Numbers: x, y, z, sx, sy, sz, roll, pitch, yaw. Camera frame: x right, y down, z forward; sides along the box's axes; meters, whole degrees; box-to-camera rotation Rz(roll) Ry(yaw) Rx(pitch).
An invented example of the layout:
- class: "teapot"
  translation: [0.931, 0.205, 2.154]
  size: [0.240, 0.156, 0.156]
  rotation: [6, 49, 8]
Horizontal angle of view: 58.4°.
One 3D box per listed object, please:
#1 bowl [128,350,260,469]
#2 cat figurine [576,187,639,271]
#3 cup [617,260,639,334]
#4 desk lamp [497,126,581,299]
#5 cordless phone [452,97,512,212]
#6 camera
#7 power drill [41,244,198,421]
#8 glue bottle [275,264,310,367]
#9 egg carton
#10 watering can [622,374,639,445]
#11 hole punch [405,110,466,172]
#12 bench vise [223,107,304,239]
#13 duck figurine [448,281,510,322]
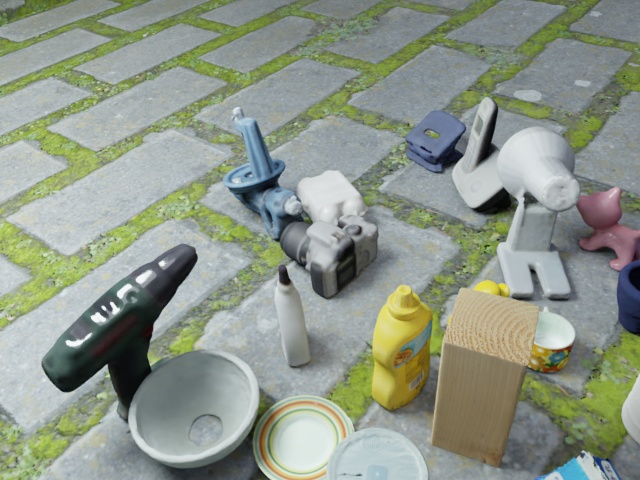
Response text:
- class: "bowl"
  translation: [-0.157, 0.230, 0.748]
  size: [0.167, 0.075, 0.167]
  rotation: [-3, 40, 3]
- class: "cat figurine"
  translation: [0.486, -0.029, 0.956]
  size: [0.067, 0.118, 0.127]
  rotation: [-27, 45, -24]
- class: "cup"
  translation: [0.472, 0.100, 0.823]
  size: [0.091, 0.095, 0.118]
  rotation: [1, 41, 7]
- class: "desk lamp"
  translation: [0.353, -0.049, 0.918]
  size: [0.118, 0.214, 0.203]
  rotation: [-1, 41, 5]
- class: "cordless phone"
  translation: [0.312, -0.160, 1.074]
  size: [0.094, 0.185, 0.147]
  rotation: [-9, 41, -5]
- class: "camera"
  translation: [0.009, 0.003, 0.977]
  size: [0.136, 0.101, 0.143]
  rotation: [27, 50, 32]
- class: "power drill"
  translation: [-0.239, 0.136, 0.762]
  size: [0.075, 0.209, 0.230]
  rotation: [27, 50, 32]
- class: "glue bottle"
  translation: [-0.044, 0.099, 0.814]
  size: [0.037, 0.173, 0.078]
  rotation: [-13, 41, -9]
- class: "egg carton"
  translation: [0.019, -0.072, 1.089]
  size: [0.107, 0.069, 0.150]
  rotation: [-20, 43, -17]
- class: "watering can"
  translation: [0.434, 0.171, 0.667]
  size: [0.101, 0.194, 0.173]
  rotation: [-3, 40, 3]
- class: "hole punch"
  translation: [0.244, -0.211, 1.214]
  size: [0.101, 0.091, 0.108]
  rotation: [-28, 45, -25]
- class: "bench vise"
  translation: [-0.095, -0.127, 1.048]
  size: [0.206, 0.220, 0.122]
  rotation: [22, 47, 28]
- class: "duck figurine"
  translation: [0.240, 0.100, 0.853]
  size: [0.105, 0.086, 0.077]
  rotation: [-21, 43, -18]
